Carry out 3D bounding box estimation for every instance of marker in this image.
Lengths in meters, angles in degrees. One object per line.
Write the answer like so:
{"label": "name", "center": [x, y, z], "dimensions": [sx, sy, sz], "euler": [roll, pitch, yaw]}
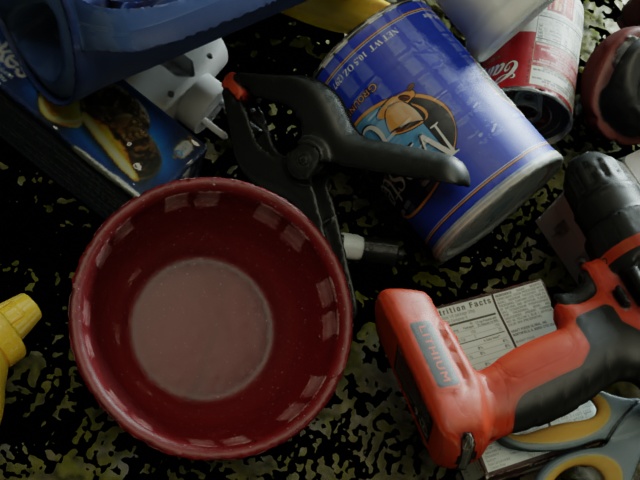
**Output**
{"label": "marker", "center": [-0.004, 0.001, 0.687], "dimensions": [0.121, 0.020, 0.020], "euler": [8, 64, -10]}

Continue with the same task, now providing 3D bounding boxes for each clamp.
{"label": "clamp", "center": [-0.004, -0.037, 0.658], "dimensions": [0.172, 0.039, 0.120], "euler": [37, 98, 25]}

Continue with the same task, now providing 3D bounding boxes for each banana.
{"label": "banana", "center": [-0.035, -0.188, 0.742], "dimensions": [0.197, 0.070, 0.037], "euler": [29, 82, -7]}

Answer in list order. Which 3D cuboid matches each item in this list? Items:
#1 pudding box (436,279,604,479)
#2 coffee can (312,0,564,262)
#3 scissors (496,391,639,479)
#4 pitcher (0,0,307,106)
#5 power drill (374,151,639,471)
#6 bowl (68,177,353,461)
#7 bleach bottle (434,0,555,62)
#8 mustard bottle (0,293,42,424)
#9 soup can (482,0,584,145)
{"label": "pudding box", "center": [0.115, 0.088, 0.665], "dimensions": [0.090, 0.039, 0.113], "euler": [-14, 67, -17]}
{"label": "coffee can", "center": [0.073, -0.071, 0.693], "dimensions": [0.102, 0.103, 0.140], "euler": [-33, 76, -25]}
{"label": "scissors", "center": [0.199, 0.117, 0.617], "dimensions": [0.201, 0.016, 0.096], "euler": [-2, 66, 0]}
{"label": "pitcher", "center": [-0.064, -0.174, 0.616], "dimensions": [0.242, 0.145, 0.149], "euler": [-26, 83, -25]}
{"label": "power drill", "center": [0.131, 0.041, 0.618], "dimensions": [0.187, 0.057, 0.184], "euler": [-17, 58, -8]}
{"label": "bowl", "center": [-0.065, 0.048, 0.620], "dimensions": [0.162, 0.055, 0.162], "euler": [3, 76, -14]}
{"label": "bleach bottle", "center": [0.061, -0.244, 0.704], "dimensions": [0.102, 0.068, 0.251], "euler": [-41, 88, -13]}
{"label": "mustard bottle", "center": [-0.228, 0.093, 0.566], "dimensions": [0.096, 0.058, 0.191], "euler": [44, 63, 9]}
{"label": "soup can", "center": [0.150, -0.125, 0.757], "dimensions": [0.068, 0.069, 0.102], "euler": [17, 62, -6]}
